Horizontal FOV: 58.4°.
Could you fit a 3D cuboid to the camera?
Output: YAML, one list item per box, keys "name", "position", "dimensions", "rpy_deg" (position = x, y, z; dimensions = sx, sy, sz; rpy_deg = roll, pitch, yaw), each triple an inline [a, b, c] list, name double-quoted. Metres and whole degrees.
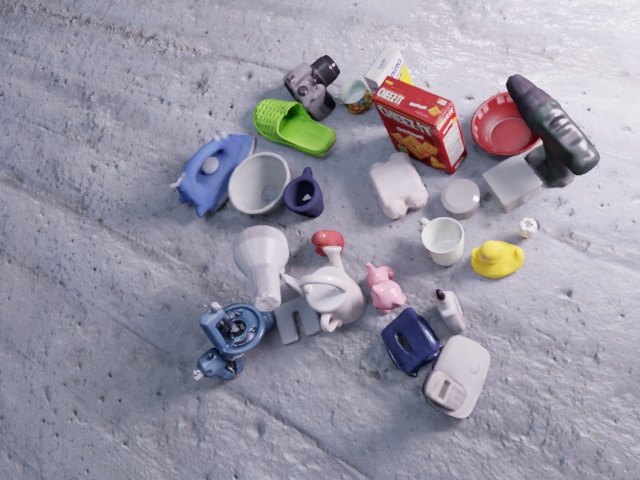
- name: "camera"
  position: [-0.011, -0.405, 1.462]
  dimensions: [0.137, 0.101, 0.143]
  rpy_deg: [-40, 60, 3]

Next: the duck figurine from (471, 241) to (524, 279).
- name: "duck figurine"
  position: [0.351, 0.030, 1.143]
  dimensions: [0.104, 0.086, 0.077]
  rpy_deg: [-6, 67, 20]

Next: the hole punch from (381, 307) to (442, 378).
- name: "hole punch"
  position: [0.179, 0.204, 1.138]
  dimensions: [0.101, 0.091, 0.108]
  rpy_deg: [-36, 60, 5]

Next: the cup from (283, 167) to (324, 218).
- name: "cup"
  position: [-0.027, -0.104, 1.347]
  dimensions: [0.091, 0.095, 0.118]
  rpy_deg: [3, 70, 24]

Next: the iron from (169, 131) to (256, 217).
- name: "iron"
  position: [-0.274, -0.194, 1.459]
  dimensions: [0.118, 0.142, 0.258]
  rpy_deg: [33, 84, 30]

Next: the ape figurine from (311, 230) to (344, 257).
- name: "ape figurine"
  position: [0.012, 0.005, 1.288]
  dimensions: [0.076, 0.092, 0.077]
  rpy_deg: [-29, 61, 9]

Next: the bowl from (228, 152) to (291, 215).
- name: "bowl"
  position: [-0.138, -0.129, 1.415]
  dimensions: [0.167, 0.075, 0.167]
  rpy_deg: [-8, 66, 19]

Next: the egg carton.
- name: "egg carton"
  position: [0.173, -0.122, 1.288]
  dimensions: [0.107, 0.070, 0.150]
  rpy_deg: [-27, 61, 10]

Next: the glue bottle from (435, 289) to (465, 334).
- name: "glue bottle"
  position: [0.243, 0.125, 1.097]
  dimensions: [0.037, 0.173, 0.078]
  rpy_deg: [-20, 63, 14]

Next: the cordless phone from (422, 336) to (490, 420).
- name: "cordless phone"
  position: [0.241, 0.242, 1.042]
  dimensions: [0.093, 0.185, 0.148]
  rpy_deg: [16, 76, 27]

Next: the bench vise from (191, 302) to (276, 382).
- name: "bench vise"
  position: [-0.201, 0.217, 1.214]
  dimensions: [0.121, 0.220, 0.207]
  rpy_deg: [21, 78, 28]

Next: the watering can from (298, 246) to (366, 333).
- name: "watering can"
  position: [0.019, 0.099, 1.187]
  dimensions: [0.100, 0.194, 0.172]
  rpy_deg: [-22, 62, 13]

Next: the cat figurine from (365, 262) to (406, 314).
- name: "cat figurine"
  position: [0.130, 0.100, 1.186]
  dimensions: [0.067, 0.118, 0.127]
  rpy_deg: [-32, 60, 7]

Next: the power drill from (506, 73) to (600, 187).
- name: "power drill"
  position: [0.449, -0.199, 1.126]
  dimensions: [0.075, 0.209, 0.229]
  rpy_deg: [-37, 60, 5]

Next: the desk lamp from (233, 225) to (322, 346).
- name: "desk lamp"
  position: [-0.093, 0.095, 1.223]
  dimensions: [0.118, 0.214, 0.203]
  rpy_deg: [-24, 62, 12]
